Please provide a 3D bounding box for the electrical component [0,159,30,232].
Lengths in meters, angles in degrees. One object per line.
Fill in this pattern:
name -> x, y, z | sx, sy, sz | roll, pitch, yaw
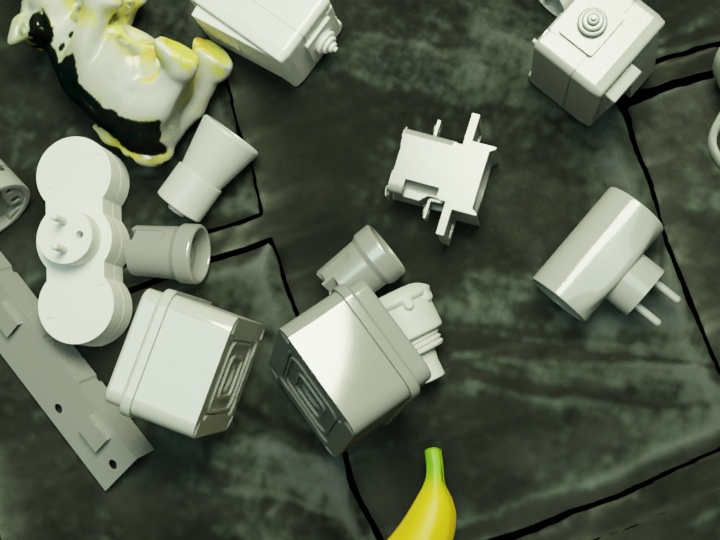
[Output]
electrical component -> -0.262, -0.055, 0.733 | 0.055, 0.055, 0.047 | -42, 76, 1

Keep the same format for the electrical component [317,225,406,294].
electrical component -> 0.000, 0.000, 0.701 | 0.046, 0.040, 0.040 | -39, 80, 7

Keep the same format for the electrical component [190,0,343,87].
electrical component -> -0.059, -0.165, 0.715 | 0.096, 0.062, 0.061 | 36, 89, 10

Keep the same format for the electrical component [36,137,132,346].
electrical component -> -0.188, -0.020, 0.709 | 0.052, 0.074, 0.138 | -4, 83, 7

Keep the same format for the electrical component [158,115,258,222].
electrical component -> -0.105, -0.065, 0.721 | 0.044, 0.044, 0.065 | 37, 94, 10

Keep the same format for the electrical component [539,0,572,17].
electrical component -> 0.138, -0.219, 0.705 | 0.077, 0.044, 0.079 | -40, 81, 1

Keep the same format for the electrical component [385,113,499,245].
electrical component -> 0.053, -0.061, 0.700 | 0.064, 0.042, 0.081 | 16, 85, 12

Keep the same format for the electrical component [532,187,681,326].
electrical component -> 0.164, 0.002, 0.677 | 0.079, 0.043, 0.077 | 40, 90, 10

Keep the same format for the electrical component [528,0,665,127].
electrical component -> 0.148, -0.135, 0.668 | 0.061, 0.096, 0.061 | 41, 90, 9

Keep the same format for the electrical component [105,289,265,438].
electrical component -> -0.106, 0.057, 0.670 | 0.057, 0.113, 0.078 | 20, 86, 6

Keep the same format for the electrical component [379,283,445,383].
electrical component -> 0.033, 0.042, 0.689 | 0.048, 0.048, 0.062 | -26, 87, 4

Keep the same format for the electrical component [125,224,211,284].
electrical component -> -0.128, -0.012, 0.718 | 0.046, 0.040, 0.040 | 4, 84, 13

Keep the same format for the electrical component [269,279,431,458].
electrical component -> -0.008, 0.061, 0.654 | 0.057, 0.113, 0.078 | -34, 80, -16
